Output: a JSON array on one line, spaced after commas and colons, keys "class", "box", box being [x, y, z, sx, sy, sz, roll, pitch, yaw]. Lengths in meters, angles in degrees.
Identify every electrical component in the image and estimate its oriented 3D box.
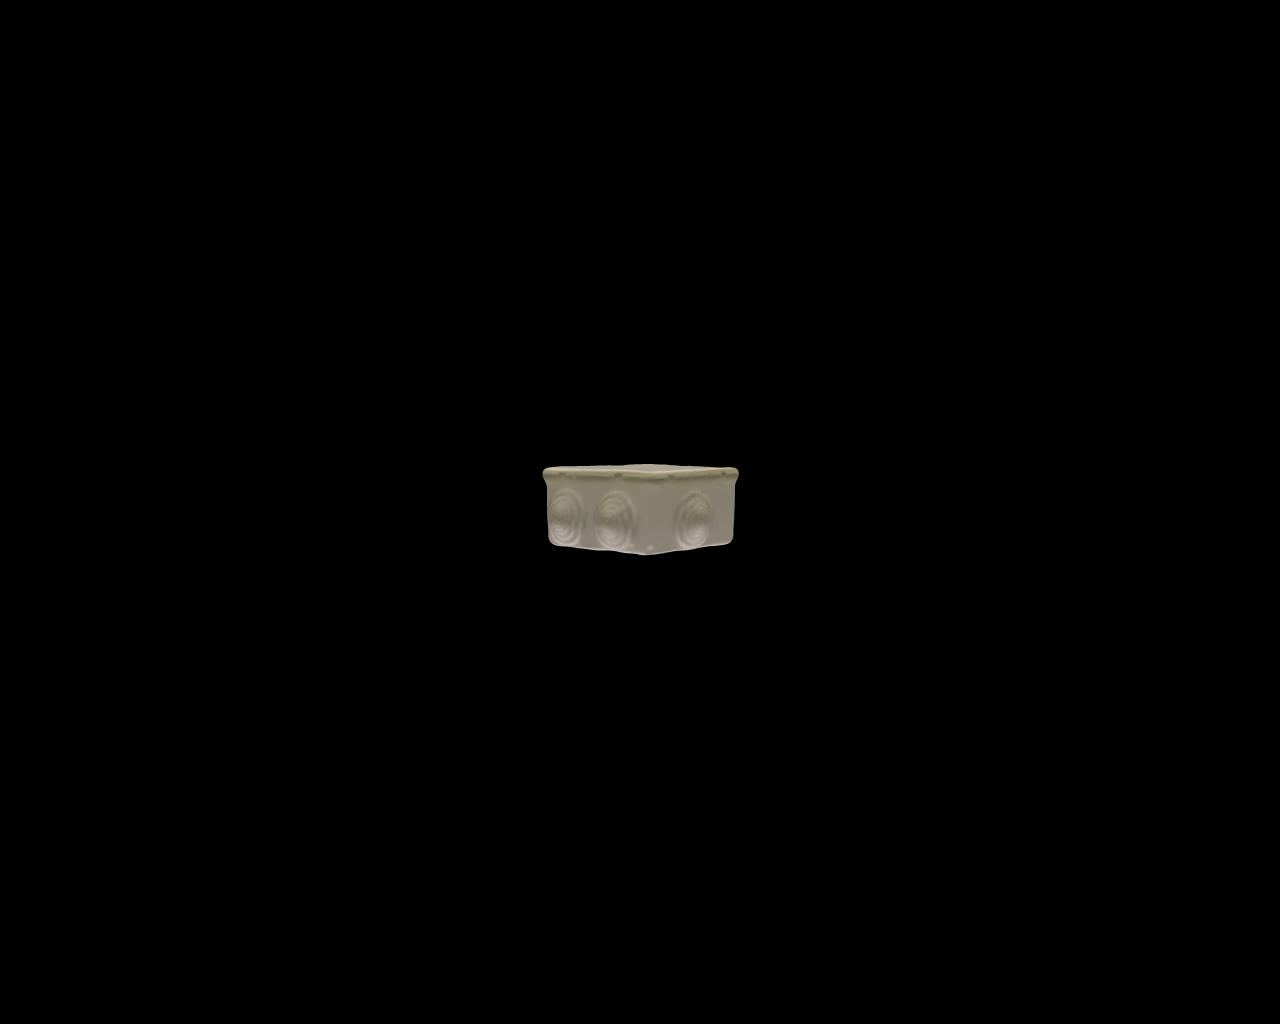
[{"class": "electrical component", "box": [0.001, -0.003, 0.650, 0.100, 0.048, 0.100, 4, 6, 43]}]
